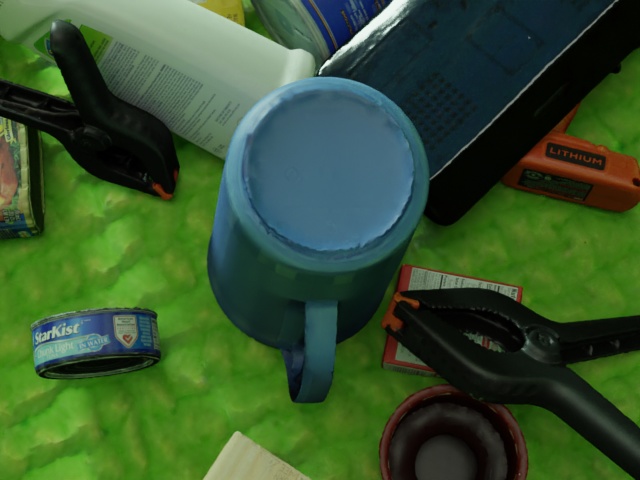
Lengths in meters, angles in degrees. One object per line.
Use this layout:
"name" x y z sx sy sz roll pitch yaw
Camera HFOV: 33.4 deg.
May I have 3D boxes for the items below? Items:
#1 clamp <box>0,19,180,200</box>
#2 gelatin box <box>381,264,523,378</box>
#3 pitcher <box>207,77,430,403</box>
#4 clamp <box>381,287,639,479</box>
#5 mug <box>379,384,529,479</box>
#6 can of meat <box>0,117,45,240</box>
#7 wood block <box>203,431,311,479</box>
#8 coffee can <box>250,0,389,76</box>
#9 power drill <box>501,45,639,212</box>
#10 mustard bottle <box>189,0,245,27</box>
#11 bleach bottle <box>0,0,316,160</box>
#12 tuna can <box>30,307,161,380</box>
"clamp" -0.154 -0.086 0.733 0.171 0.120 0.039 30 60 -34
"gelatin box" 0.093 0.062 0.751 0.089 0.030 0.073 11 74 4
"pitcher" -0.004 0.001 0.661 0.149 0.243 0.145 45 78 6
"clamp" 0.142 0.084 0.679 0.210 0.036 0.164 15 35 -8
"mug" 0.074 0.153 0.698 0.117 0.081 0.093 -37 76 -9
"can of meat" -0.248 -0.048 0.778 0.084 0.057 0.102 -6 75 -3
"wood block" -0.070 0.235 0.675 0.090 0.091 0.206 32 78 10
"coffee can" 0.027 -0.199 0.788 0.140 0.103 0.103 -38 77 -9
"power drill" 0.213 -0.119 0.786 0.184 0.057 0.187 12 72 9
"mustard bottle" -0.157 -0.178 0.796 0.191 0.058 0.096 -10 93 -9
"bleach bottle" -0.134 -0.142 0.730 0.250 0.103 0.068 27 53 -18
"tuna can" -0.152 0.071 0.726 0.086 0.086 0.034 -8 76 -1
